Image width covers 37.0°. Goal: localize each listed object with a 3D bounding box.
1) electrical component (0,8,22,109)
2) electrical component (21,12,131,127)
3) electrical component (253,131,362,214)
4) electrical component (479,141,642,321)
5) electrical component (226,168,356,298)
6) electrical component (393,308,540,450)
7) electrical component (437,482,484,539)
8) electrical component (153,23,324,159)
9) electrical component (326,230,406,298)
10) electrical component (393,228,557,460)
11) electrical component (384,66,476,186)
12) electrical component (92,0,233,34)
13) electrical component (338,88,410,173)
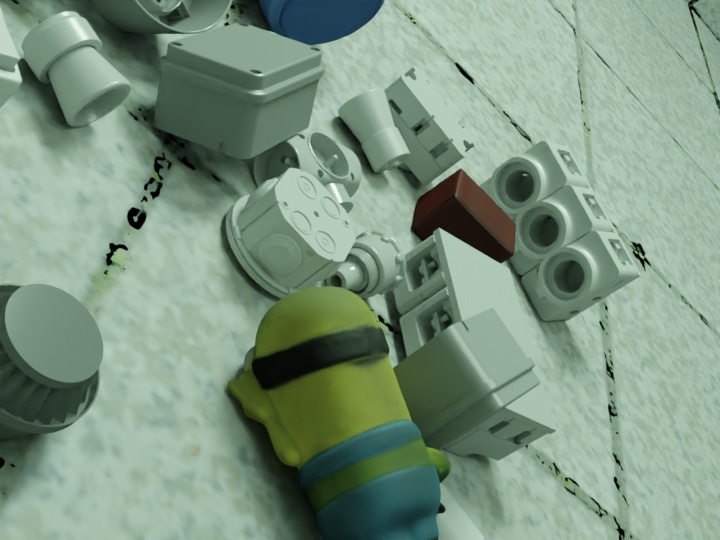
[{"bbox_3d":[-0.225,-0.127,0.564,0.062,0.061,0.096,9,52,-51],"label":"electrical component"},{"bbox_3d":[-0.172,-0.121,0.651,0.055,0.045,0.045,55,30,3],"label":"electrical component"},{"bbox_3d":[-0.030,-0.057,0.787,0.077,0.044,0.079,-2,61,-56],"label":"electrical component"},{"bbox_3d":[0.185,-0.037,1.027,0.062,0.089,0.150,1,58,-55],"label":"electrical component"},{"bbox_3d":[-0.046,-0.024,0.723,0.080,0.051,0.080,36,34,-29],"label":"electrical component"},{"bbox_3d":[0.049,0.082,0.687,0.057,0.113,0.078,57,29,10],"label":"electrical component"},{"bbox_3d":[0.054,0.172,0.670,0.081,0.043,0.043,52,30,-3],"label":"electrical component"},{"bbox_3d":[-0.081,-0.126,0.740,0.078,0.057,0.113,21,26,14],"label":"electrical component"},{"bbox_3d":[0.000,0.000,0.772,0.048,0.048,0.062,57,37,5],"label":"electrical component"},{"bbox_3d":[0.079,0.058,0.805,0.089,0.062,0.150,27,39,-39],"label":"electrical component"},{"bbox_3d":[0.051,-0.127,0.963,0.089,0.056,0.050,51,30,-6],"label":"electrical component"},{"bbox_3d":[-0.141,-0.210,0.742,0.099,0.064,0.099,-1,91,-60],"label":"electrical component"},{"bbox_3d":[0.015,-0.116,0.917,0.044,0.044,0.065,-16,77,-59],"label":"electrical component"}]
